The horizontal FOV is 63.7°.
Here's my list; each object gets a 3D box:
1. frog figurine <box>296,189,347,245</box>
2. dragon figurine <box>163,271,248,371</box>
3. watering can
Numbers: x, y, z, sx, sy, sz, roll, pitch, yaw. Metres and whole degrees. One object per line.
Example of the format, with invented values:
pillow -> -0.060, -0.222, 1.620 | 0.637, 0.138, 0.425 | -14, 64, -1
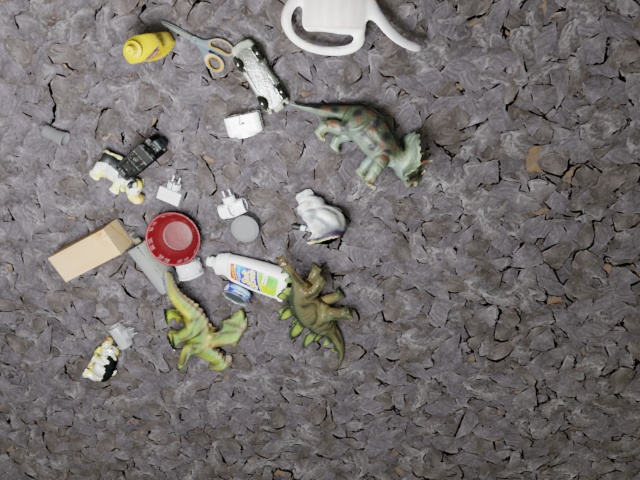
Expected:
frog figurine -> 0.004, -0.072, 1.436 | 0.121, 0.138, 0.161 | -25, 75, 51
dragon figurine -> -0.346, 0.259, 1.586 | 0.243, 0.124, 0.402 | -9, 120, -21
watering can -> 0.079, -0.562, 1.248 | 0.348, 0.106, 0.221 | 4, 111, 3
